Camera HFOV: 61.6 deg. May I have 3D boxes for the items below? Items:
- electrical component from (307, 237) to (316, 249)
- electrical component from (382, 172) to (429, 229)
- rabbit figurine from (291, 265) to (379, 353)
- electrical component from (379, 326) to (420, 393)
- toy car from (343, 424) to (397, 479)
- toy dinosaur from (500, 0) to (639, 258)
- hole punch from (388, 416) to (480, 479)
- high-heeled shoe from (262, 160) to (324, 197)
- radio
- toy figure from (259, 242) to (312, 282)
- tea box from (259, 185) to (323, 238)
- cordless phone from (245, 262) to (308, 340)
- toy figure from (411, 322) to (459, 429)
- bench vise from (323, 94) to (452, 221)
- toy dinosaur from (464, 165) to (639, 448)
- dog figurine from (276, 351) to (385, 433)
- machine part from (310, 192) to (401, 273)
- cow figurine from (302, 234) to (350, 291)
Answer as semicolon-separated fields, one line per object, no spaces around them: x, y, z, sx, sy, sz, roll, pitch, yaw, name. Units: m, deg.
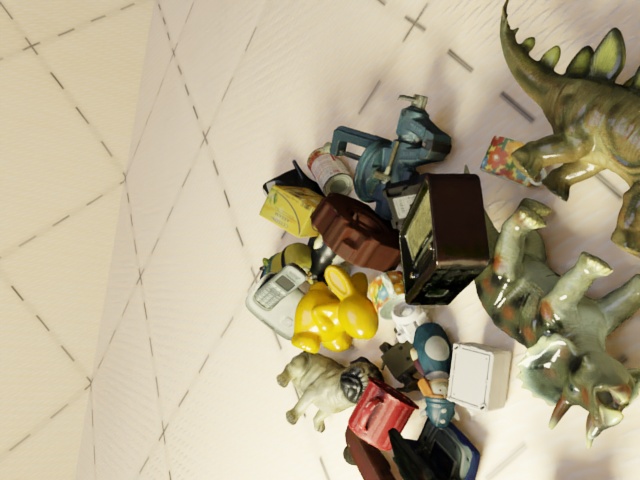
-0.002;-0.004;1.163;0.094;0.021;0.063;36;109;51;electrical component
0.168;-0.066;0.869;0.119;0.048;0.074;-6;117;23;electrical component
0.045;0.132;0.973;0.173;0.122;0.162;-6;69;55;rabbit figurine
0.137;0.200;0.885;0.078;0.045;0.102;-44;42;-1;electrical component
0.097;0.382;0.874;0.202;0.053;0.089;-125;37;-48;toy car
0.337;-0.134;0.635;0.198;0.105;0.472;-50;55;18;toy dinosaur
0.166;0.323;0.777;0.142;0.092;0.115;37;145;53;hole punch
-0.057;-0.094;1.255;0.145;0.086;0.249;63;158;2;high-heeled shoe
0.169;0.010;0.768;0.229;0.073;0.131;91;178;-70;radio
-0.076;0.059;1.192;0.180;0.082;0.089;-18;84;60;toy figure
-0.032;-0.056;1.053;0.098;0.169;0.068;31;102;19;tea box
-0.053;0.115;1.088;0.184;0.146;0.089;-40;13;48;cordless phone
0.171;0.199;0.798;0.064;0.057;0.154;-15;48;16;toy figure
0.103;-0.160;0.957;0.241;0.129;0.223;26;121;37;bench vise
0.267;0.069;0.680;0.192;0.131;0.405;-62;31;21;toy dinosaur
0.029;0.245;0.994;0.190;0.121;0.172;-39;52;25;dog figurine
0.071;-0.016;0.936;0.056;0.179;0.179;-58;39;21;machine part
0.014;0.041;1.060;0.068;0.098;0.167;48;119;43;cow figurine
